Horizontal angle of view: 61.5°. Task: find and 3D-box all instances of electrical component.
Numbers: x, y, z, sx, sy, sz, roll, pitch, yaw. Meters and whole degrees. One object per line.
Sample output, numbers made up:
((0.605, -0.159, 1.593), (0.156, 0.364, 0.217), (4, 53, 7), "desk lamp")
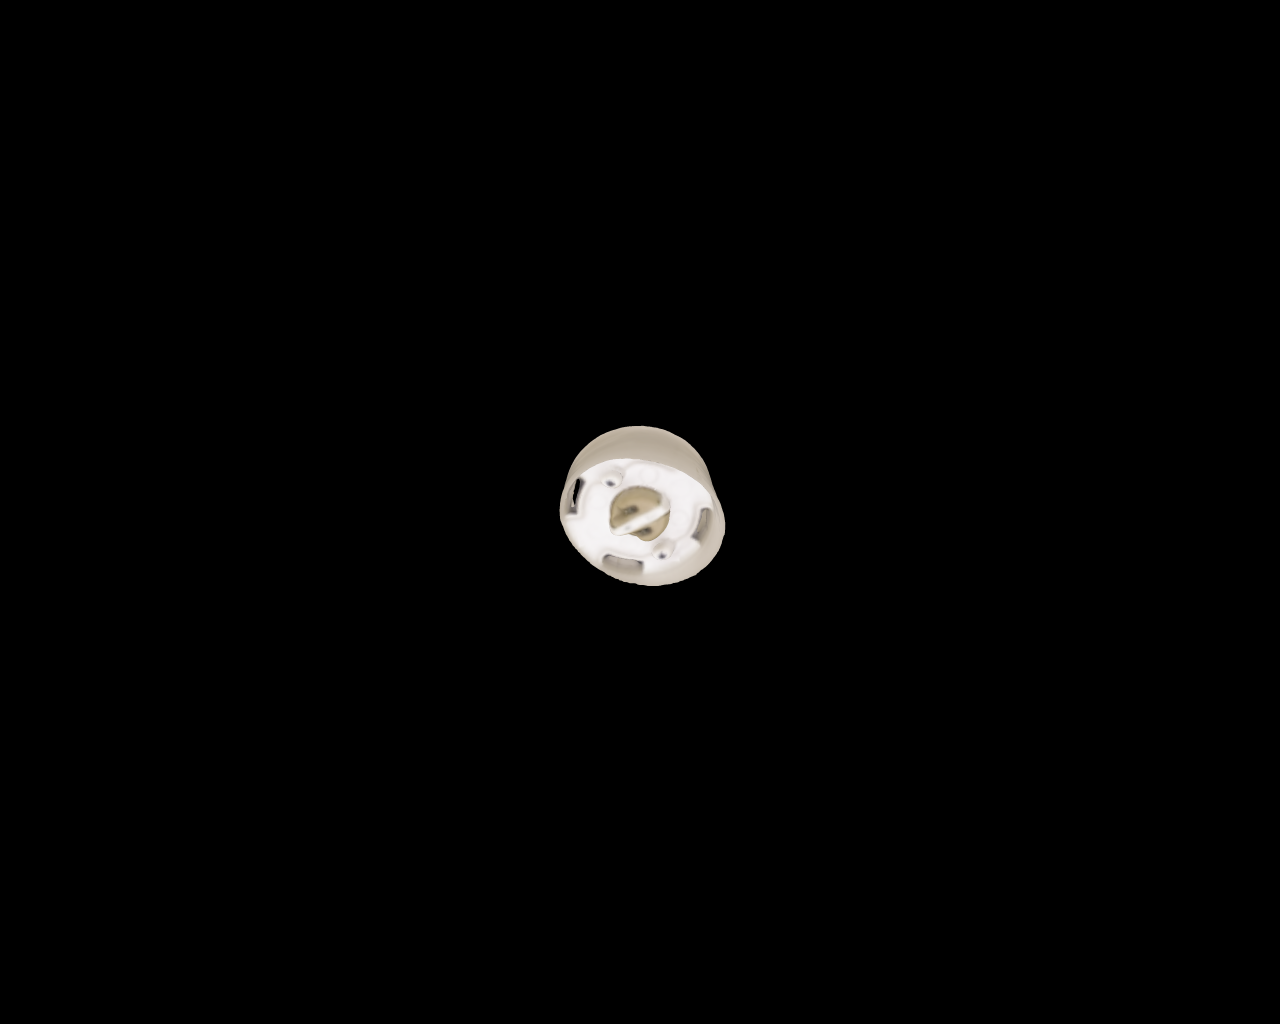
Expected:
((0.001, -0.003, 0.650), (0.099, 0.099, 0.064), (0, 32, 0), "electrical component")
